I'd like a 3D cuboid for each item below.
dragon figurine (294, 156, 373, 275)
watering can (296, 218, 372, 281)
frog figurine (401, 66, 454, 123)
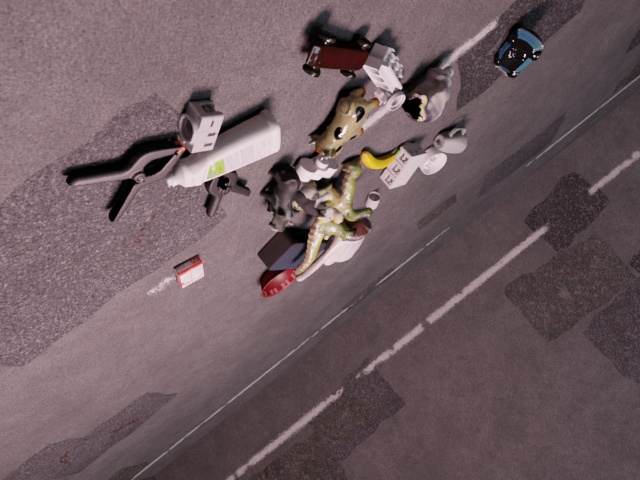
[{"bbox_3d":[0.005,-0.078,1.559,0.410,0.124,0.239,-48,134,2],"label":"dragon figurine"},{"bbox_3d":[0.064,0.024,1.867,0.352,0.105,0.219,-31,159,-42],"label":"watering can"},{"bbox_3d":[0.302,-0.396,1.401,0.161,0.122,0.137,-39,-166,-23],"label":"frog figurine"}]
